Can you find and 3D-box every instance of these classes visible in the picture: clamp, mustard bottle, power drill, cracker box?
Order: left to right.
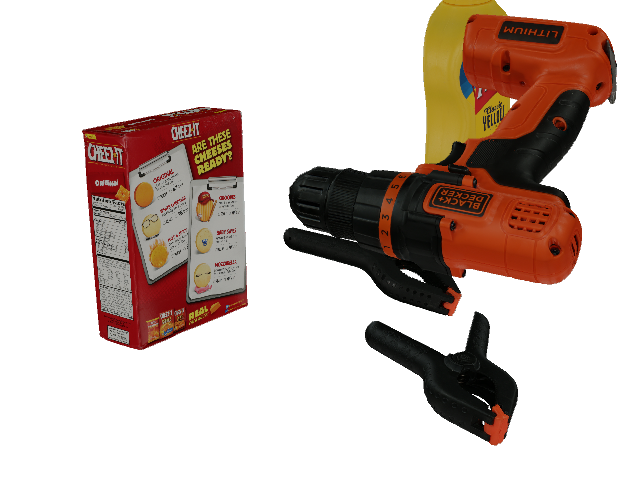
[{"bbox_3d":[-0.152,-0.017,1.076,0.072,0.214,0.163,10,19,36],"label":"cracker box"},{"bbox_3d":[0.070,0.021,1.249,0.164,0.036,0.210,-22,51,-39],"label":"clamp"},{"bbox_3d":[0.127,0.112,0.929,0.120,0.039,0.172,-14,35,-22],"label":"clamp"},{"bbox_3d":[0.092,-0.061,0.667,0.185,0.187,0.057,14,-33,27],"label":"power drill"},{"bbox_3d":[0.123,-0.138,0.886,0.058,0.192,0.096,17,33,38],"label":"mustard bottle"}]
